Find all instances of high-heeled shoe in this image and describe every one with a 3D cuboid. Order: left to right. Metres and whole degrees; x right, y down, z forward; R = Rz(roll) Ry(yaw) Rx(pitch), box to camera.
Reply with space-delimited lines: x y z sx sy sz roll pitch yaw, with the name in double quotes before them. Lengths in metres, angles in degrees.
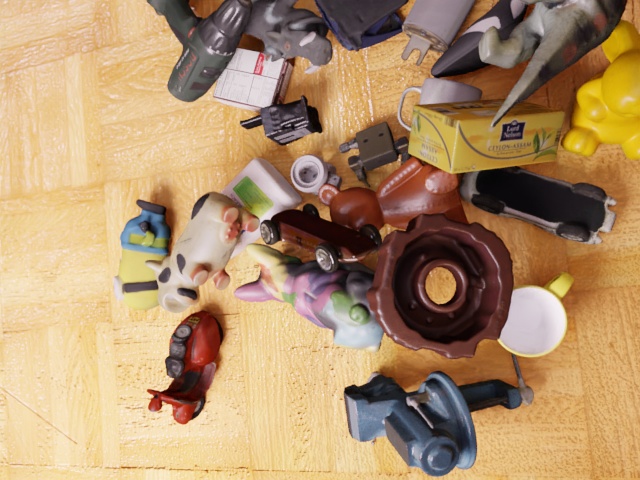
"high-heeled shoe" 0.236 -0.335 0.737 0.249 0.086 0.145 -29 73 4

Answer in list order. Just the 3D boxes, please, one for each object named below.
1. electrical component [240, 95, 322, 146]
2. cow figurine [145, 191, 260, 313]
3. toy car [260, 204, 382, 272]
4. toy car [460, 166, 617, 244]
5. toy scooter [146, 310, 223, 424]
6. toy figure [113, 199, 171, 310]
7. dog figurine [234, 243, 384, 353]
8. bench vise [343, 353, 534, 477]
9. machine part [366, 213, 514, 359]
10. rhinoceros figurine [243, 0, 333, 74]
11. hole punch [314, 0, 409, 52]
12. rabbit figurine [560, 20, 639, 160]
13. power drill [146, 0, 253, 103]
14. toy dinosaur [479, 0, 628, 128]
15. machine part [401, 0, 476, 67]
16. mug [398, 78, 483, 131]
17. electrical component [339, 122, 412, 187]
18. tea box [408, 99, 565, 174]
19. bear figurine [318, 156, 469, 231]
"electrical component" -0.064 -0.179 0.834 0.119 0.075 0.047 -15 83 12
"cow figurine" -0.183 0.020 0.790 0.127 0.085 0.194 35 101 40
"toy car" -0.002 -0.002 0.736 0.202 0.089 0.053 23 125 48
"toy car" 0.293 -0.055 0.728 0.202 0.056 0.073 21 87 16
"toy scooter" -0.214 0.202 0.833 0.075 0.135 0.183 11 90 19
"toy figure" -0.290 0.027 0.894 0.089 0.082 0.180 13 89 19
"dog figurine" -0.013 0.073 0.760 0.219 0.191 0.108 13 98 2
"bench vise" 0.161 0.223 0.714 0.241 0.224 0.128 -10 89 -13
"machine part" 0.145 0.055 0.650 0.179 0.056 0.179 1 85 -8
"rhinoceros figurine" -0.057 -0.326 0.818 0.190 0.073 0.112 33 66 20
"hole punch" 0.060 -0.343 0.787 0.116 0.092 0.142 -30 83 4
"rabbit figurine" 0.377 -0.179 0.646 0.122 0.173 0.162 18 97 21
"power drill" -0.193 -0.349 0.847 0.232 0.086 0.207 -46 68 44
"toy dinosaur" 0.299 -0.307 0.629 0.192 0.131 0.404 8 84 2
"machine part" 0.190 -0.360 0.762 0.079 0.079 0.243 31 96 16
"mug" 0.163 -0.169 0.760 0.110 0.081 0.107 14 99 9
"electrical component" 0.086 -0.129 0.804 0.102 0.045 0.078 -24 52 12
"tea box" 0.211 -0.136 0.685 0.170 0.098 0.068 -8 117 -22
"bear figurine" 0.098 -0.043 0.751 0.196 0.132 0.120 -14 112 10
